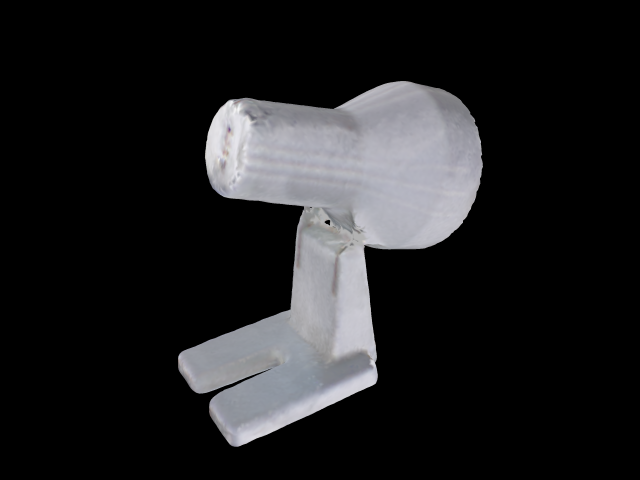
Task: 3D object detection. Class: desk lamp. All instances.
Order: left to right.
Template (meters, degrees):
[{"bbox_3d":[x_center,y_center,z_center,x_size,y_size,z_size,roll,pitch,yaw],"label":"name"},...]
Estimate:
[{"bbox_3d":[0.004,0.001,0.400,0.204,0.214,0.117,-18,32,-31],"label":"desk lamp"}]
